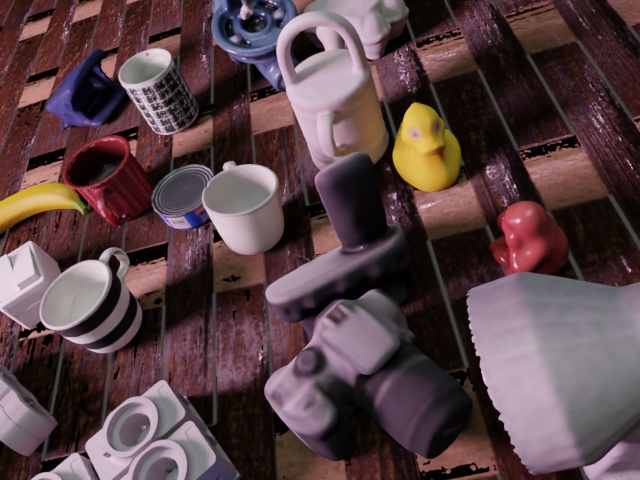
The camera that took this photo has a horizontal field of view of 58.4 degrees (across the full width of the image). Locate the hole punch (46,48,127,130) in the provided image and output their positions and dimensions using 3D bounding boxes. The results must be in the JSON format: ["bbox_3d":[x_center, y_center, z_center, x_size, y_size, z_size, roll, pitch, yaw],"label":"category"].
[{"bbox_3d":[-0.381,-0.240,0.908,0.100,0.091,0.109,5,56,22],"label":"hole punch"}]

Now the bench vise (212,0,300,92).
[{"bbox_3d":[-0.122,-0.328,0.803,0.206,0.220,0.122,29,67,34],"label":"bench vise"}]

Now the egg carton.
[{"bbox_3d":[0.050,-0.325,0.839,0.149,0.070,0.107,23,64,32],"label":"egg carton"}]

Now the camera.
[{"bbox_3d":[0.045,0.124,0.479,0.143,0.101,0.136,-43,53,-15],"label":"camera"}]

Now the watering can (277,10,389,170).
[{"bbox_3d":[0.011,-0.179,0.660,0.101,0.194,0.172,-23,50,1],"label":"watering can"}]

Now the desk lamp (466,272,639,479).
[{"bbox_3d":[0.207,0.091,0.375,0.203,0.214,0.118,-12,51,10],"label":"desk lamp"}]

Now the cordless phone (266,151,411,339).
[{"bbox_3d":[0.005,0.002,0.530,0.147,0.185,0.094,-30,50,-4],"label":"cordless phone"}]

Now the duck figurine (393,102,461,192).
[{"bbox_3d":[0.116,-0.117,0.648,0.077,0.086,0.104,-19,50,4],"label":"duck figurine"}]

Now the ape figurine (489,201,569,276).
[{"bbox_3d":[0.191,-0.004,0.531,0.076,0.092,0.078,9,57,25],"label":"ape figurine"}]
